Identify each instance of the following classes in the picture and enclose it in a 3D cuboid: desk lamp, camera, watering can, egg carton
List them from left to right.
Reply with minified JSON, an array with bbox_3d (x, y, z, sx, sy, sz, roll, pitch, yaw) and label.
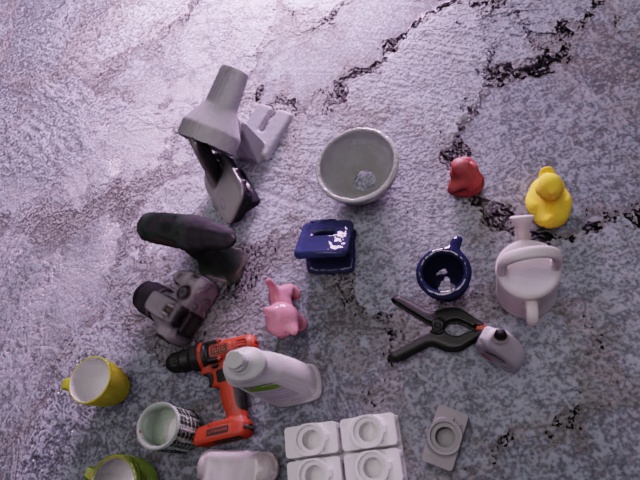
[{"bbox_3d":[-0.296,0.116,1.124,0.136,0.101,0.143,24,76,25],"label":"camera"},{"bbox_3d":[-0.176,-0.245,1.181,0.117,0.214,0.203,22,75,25],"label":"desk lamp"},{"bbox_3d":[-0.140,0.410,0.963,0.150,0.069,0.107,-5,66,16],"label":"egg carton"},{"bbox_3d":[0.325,0.044,0.906,0.101,0.194,0.172,-25,62,6],"label":"watering can"}]

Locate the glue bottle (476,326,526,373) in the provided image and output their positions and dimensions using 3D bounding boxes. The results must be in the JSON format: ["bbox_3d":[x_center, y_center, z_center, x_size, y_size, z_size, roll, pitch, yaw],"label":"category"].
[{"bbox_3d":[0.277,0.161,0.882,0.078,0.173,0.037,24,76,25],"label":"glue bottle"}]

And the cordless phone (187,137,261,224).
[{"bbox_3d":[-0.209,-0.129,1.156,0.094,0.185,0.147,-37,61,-1],"label":"cordless phone"}]

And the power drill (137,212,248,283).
[{"bbox_3d":[-0.222,0.010,1.086,0.229,0.209,0.076,11,71,22],"label":"power drill"}]

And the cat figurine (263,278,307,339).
[{"bbox_3d":[-0.072,0.128,1.038,0.067,0.118,0.127,-23,62,7],"label":"cat figurine"}]

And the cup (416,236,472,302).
[{"bbox_3d":[0.221,0.058,0.989,0.091,0.095,0.118,18,74,24],"label":"cup"}]

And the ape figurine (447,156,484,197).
[{"bbox_3d":[0.264,-0.122,1.057,0.078,0.092,0.076,-45,62,-5],"label":"ape figurine"}]

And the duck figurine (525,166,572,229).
[{"bbox_3d":[0.400,-0.078,0.998,0.077,0.086,0.104,-6,66,15],"label":"duck figurine"}]

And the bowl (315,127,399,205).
[{"bbox_3d":[0.079,-0.133,1.130,0.167,0.075,0.167,-7,65,15],"label":"bowl"}]

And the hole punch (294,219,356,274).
[{"bbox_3d":[0.010,0.004,1.082,0.108,0.091,0.101,-3,66,16],"label":"hole punch"}]
